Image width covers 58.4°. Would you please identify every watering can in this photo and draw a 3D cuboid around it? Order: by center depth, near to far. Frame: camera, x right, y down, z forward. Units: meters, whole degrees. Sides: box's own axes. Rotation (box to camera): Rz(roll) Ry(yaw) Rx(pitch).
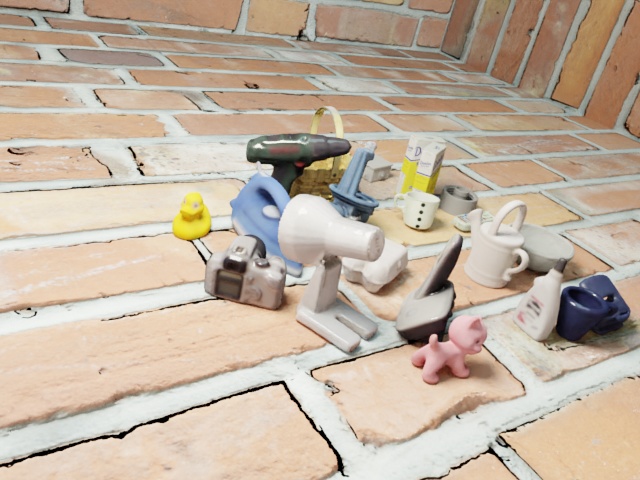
[{"bbox_3d":[0.387,-0.004,1.252,0.172,0.194,0.101,30,33,26],"label":"watering can"}]

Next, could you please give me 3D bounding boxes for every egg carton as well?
[{"bbox_3d":[0.116,0.046,1.179,0.107,0.069,0.151,26,31,20],"label":"egg carton"}]

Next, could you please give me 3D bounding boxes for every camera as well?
[{"bbox_3d":[-0.125,0.041,1.053,0.143,0.101,0.137,14,29,1],"label":"camera"}]

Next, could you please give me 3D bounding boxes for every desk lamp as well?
[{"bbox_3d":[0.022,0.046,0.991,0.202,0.213,0.118,29,33,26],"label":"desk lamp"}]

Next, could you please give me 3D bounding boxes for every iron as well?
[{"bbox_3d":[-0.091,-0.051,1.185,0.119,0.141,0.257,-7,35,-33],"label":"iron"}]

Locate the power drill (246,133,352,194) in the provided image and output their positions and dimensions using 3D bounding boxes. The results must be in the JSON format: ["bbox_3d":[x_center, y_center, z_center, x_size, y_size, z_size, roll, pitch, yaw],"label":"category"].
[{"bbox_3d":[-0.059,-0.149,1.300,0.230,0.208,0.075,7,30,-11],"label":"power drill"}]

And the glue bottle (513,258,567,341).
[{"bbox_3d":[0.433,0.107,1.101,0.037,0.173,0.078,-8,35,-33],"label":"glue bottle"}]

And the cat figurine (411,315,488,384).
[{"bbox_3d":[0.227,0.170,0.960,0.128,0.118,0.067,-4,34,-29],"label":"cat figurine"}]

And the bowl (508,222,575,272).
[{"bbox_3d":[0.515,0.028,1.374,0.167,0.075,0.167,10,29,-6],"label":"bowl"}]

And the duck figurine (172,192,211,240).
[{"bbox_3d":[-0.261,-0.059,1.185,0.077,0.086,0.105,18,30,8],"label":"duck figurine"}]

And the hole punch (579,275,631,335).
[{"bbox_3d":[0.596,0.134,1.206,0.109,0.091,0.100,-9,36,-34],"label":"hole punch"}]

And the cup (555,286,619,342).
[{"bbox_3d":[0.521,0.154,1.137,0.118,0.095,0.091,9,29,-7],"label":"cup"}]

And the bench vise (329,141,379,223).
[{"bbox_3d":[0.070,-0.100,1.258,0.121,0.220,0.208,19,30,9],"label":"bench vise"}]

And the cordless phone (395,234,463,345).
[{"bbox_3d":[0.207,0.085,1.030,0.094,0.185,0.148,17,29,7],"label":"cordless phone"}]
